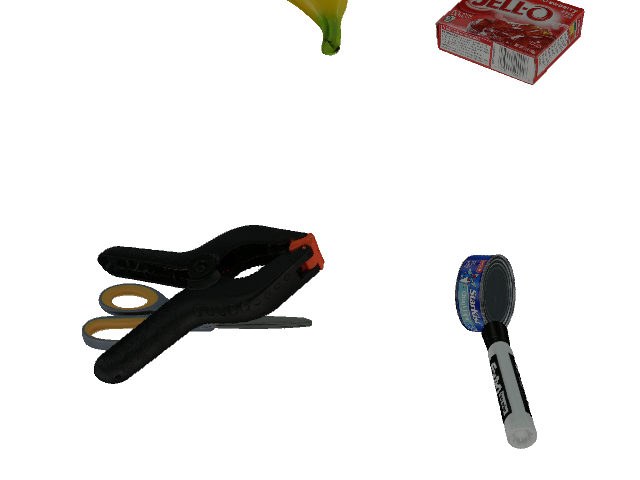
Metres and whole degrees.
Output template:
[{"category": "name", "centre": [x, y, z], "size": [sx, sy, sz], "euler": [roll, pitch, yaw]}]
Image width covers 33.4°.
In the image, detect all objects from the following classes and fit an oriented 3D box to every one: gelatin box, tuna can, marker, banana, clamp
[{"category": "gelatin box", "centre": [0.145, -0.163, 0.821], "size": [0.089, 0.030, 0.073], "euler": [28, 54, 28]}, {"category": "tuna can", "centre": [0.179, 0.058, 1.160], "size": [0.034, 0.086, 0.086], "euler": [0, 0, 34]}, {"category": "marker", "centre": [0.125, 0.093, 0.717], "size": [0.020, 0.020, 0.121], "euler": [0, 30, -1]}, {"category": "banana", "centre": [-0.055, -0.167, 0.663], "size": [0.198, 0.069, 0.037], "euler": [21, -33, 32]}, {"category": "clamp", "centre": [-0.083, 0.039, 0.738], "size": [0.172, 0.120, 0.039], "euler": [-12, -39, 15]}]

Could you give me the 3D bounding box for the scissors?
[{"category": "scissors", "centre": [-0.117, 0.063, 0.973], "size": [0.201, 0.016, 0.096], "euler": [-8, 35, -14]}]
